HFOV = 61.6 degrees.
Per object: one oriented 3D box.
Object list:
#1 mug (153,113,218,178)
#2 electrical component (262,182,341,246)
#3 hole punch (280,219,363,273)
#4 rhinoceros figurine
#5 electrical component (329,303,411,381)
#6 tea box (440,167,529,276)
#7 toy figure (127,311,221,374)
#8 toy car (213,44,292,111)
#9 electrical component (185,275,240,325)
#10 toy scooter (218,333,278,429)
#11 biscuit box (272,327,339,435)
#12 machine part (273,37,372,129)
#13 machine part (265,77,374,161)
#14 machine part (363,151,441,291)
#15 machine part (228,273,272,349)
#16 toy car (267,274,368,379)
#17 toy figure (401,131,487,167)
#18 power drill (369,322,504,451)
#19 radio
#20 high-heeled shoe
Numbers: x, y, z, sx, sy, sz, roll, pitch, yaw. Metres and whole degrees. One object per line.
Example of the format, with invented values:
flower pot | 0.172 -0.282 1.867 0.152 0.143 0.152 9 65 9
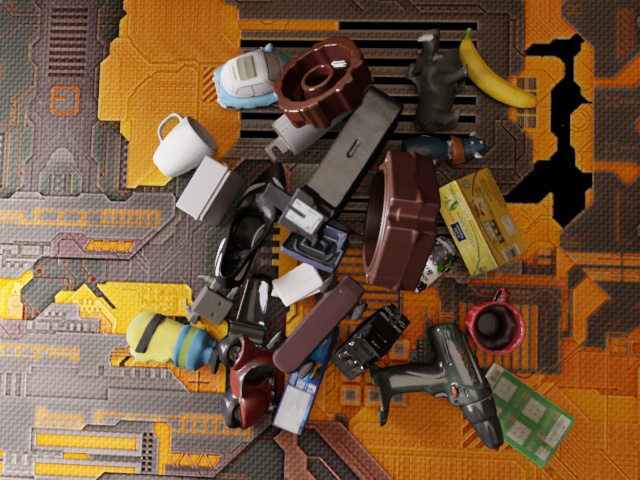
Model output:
mug | -0.266 -0.176 1.009 0.107 0.081 0.109 -40 91 9
electrical component | -0.035 -0.051 0.884 0.119 0.048 0.074 31 108 5
hole punch | -0.002 -0.003 0.968 0.142 0.116 0.092 20 95 7
rhinoceros figurine | 0.216 -0.292 0.998 0.112 0.073 0.190 2 89 14
electrical component | 0.081 0.182 0.945 0.058 0.115 0.134 48 134 5
tea box | 0.286 -0.033 0.961 0.098 0.068 0.169 -21 84 -32
toy figure | -0.264 0.187 0.989 0.180 0.082 0.089 12 91 5
toy car | -0.123 -0.306 0.997 0.162 0.103 0.109 -10 86 0
electrical component | -0.207 0.114 1.011 0.078 0.045 0.102 28 91 -24
toy scooter | -0.112 0.252 0.978 0.135 0.075 0.183 -6 105 -25
biscuit box | -0.024 0.245 0.983 0.059 0.063 0.202 20 88 4
machine part | 0.004 -0.271 0.929 0.179 0.056 0.179 -17 51 22
machine part | -0.003 -0.237 0.999 0.243 0.079 0.079 -38 86 1
machine part | 0.130 -0.032 0.903 0.087 0.200 0.201 7 43 -5
machine part | -0.127 0.129 1.007 0.084 0.039 0.138 15 89 9
toy car | -0.003 0.147 0.930 0.089 0.053 0.202 41 92 3
toy figure | 0.229 -0.167 0.995 0.155 0.058 0.064 -2 92 -2
power drill | 0.198 0.273 0.953 0.207 0.086 0.232 -14 78 8
radio | 0.058 -0.148 0.964 0.073 0.131 0.229 34 89 4
high-heeled shoe | -0.125 -0.033 0.961 0.086 0.145 0.248 18 90 2
